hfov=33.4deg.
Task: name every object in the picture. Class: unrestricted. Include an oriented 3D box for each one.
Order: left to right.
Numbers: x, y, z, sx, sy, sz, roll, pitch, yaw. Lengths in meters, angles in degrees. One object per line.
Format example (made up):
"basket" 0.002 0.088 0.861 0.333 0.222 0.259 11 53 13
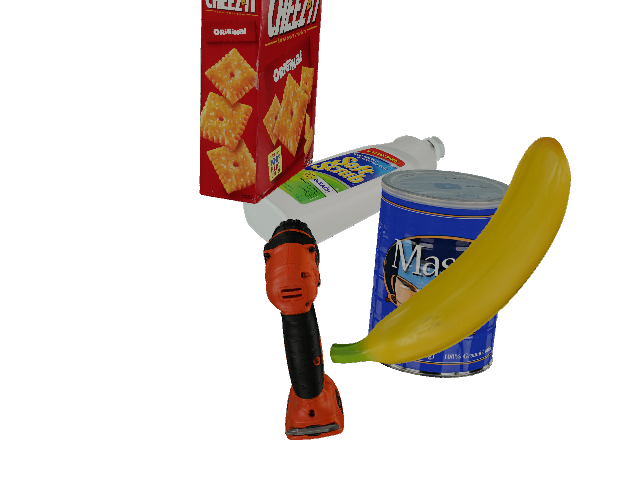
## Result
"cracker box" -0.056 -0.162 1.065 0.072 0.214 0.164 11 21 17
"power drill" -0.019 0.082 1.031 0.057 0.187 0.184 -9 17 3
"bleach bottle" 0.039 -0.069 1.253 0.250 0.068 0.103 -27 44 -28
"coffee can" 0.093 0.023 0.839 0.103 0.140 0.103 4 16 -1
"banana" 0.091 0.007 0.603 0.197 0.037 0.070 -42 44 -20
